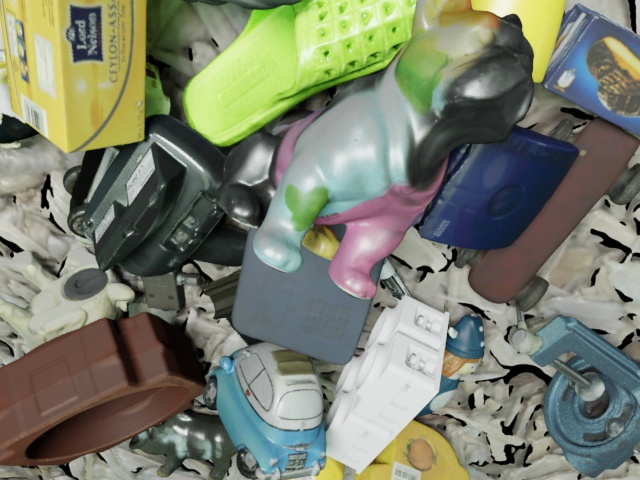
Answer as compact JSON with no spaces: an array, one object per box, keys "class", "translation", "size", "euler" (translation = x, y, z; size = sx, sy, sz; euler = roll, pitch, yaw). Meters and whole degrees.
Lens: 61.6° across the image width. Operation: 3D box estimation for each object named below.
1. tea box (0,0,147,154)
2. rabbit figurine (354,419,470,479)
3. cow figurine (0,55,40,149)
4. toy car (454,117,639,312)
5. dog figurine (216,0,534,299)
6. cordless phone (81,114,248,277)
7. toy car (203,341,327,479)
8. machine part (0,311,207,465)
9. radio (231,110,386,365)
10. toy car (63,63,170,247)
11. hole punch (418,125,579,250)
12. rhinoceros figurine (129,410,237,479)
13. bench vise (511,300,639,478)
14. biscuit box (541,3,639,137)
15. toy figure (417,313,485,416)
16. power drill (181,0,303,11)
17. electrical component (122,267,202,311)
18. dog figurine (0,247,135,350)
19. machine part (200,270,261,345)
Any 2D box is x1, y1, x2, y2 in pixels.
[{"class":"tea box","translation":[-0.177,-0.160,0.384],"size":[0.098,0.068,0.169],"euler":[34,126,29]},{"class":"rabbit figurine","translation":[0.109,0.307,0.706],"size":[0.162,0.122,0.173],"euler":[16,138,-12]},{"class":"cow figurine","translation":[-0.283,-0.128,0.508],"size":[0.167,0.068,0.098],"euler":[3,128,12]},{"class":"toy car","translation":[0.209,-0.020,0.500],"size":[0.089,0.053,0.202],"euler":[35,122,12]},{"class":"dog figurine","translation":[0.037,-0.079,0.367],"size":[0.108,0.192,0.219],"euler":[29,100,-35]},{"class":"cordless phone","translation":[-0.111,-0.023,0.512],"size":[0.184,0.089,0.146],"euler":[15,126,-47]},{"class":"toy car","translation":[-0.048,0.157,0.548],"size":[0.109,0.162,0.102],"euler":[7,115,-30]},{"class":"machine part","translation":[-0.245,0.168,0.602],"size":[0.201,0.087,0.201],"euler":[-27,155,-3]},{"class":"radio","translation":[-0.001,-0.002,0.518],"size":[0.131,0.073,0.229],"euler":[15,112,1]},{"class":"toy car","translation":[-0.202,-0.078,0.520],"size":[0.056,0.074,0.201],"euler":[8,131,-38]},{"class":"hole punch","translation":[0.134,-0.049,0.440],"size":[0.092,0.116,0.142],"euler":[44,126,22]},{"class":"rhinoceros figurine","translation":[-0.200,0.264,0.737],"size":[0.190,0.073,0.112],"euler":[12,124,2]},{"class":"bench vise","translation":[0.303,0.139,0.547],"size":[0.240,0.129,0.223],"euler":[33,120,-17]},{"class":"biscuit box","translation":[0.277,-0.111,0.427],"size":[0.203,0.059,0.062],"euler":[24,122,-6]},{"class":"toy figure","translation":[0.142,0.144,0.612],"size":[0.058,0.064,0.154],"euler":[36,127,7]},{"class":"power drill","translation":[-0.092,-0.267,0.355],"size":[0.232,0.086,0.207],"euler":[30,121,21]},{"class":"electrical component","translation":[-0.185,0.056,0.634],"size":[0.094,0.021,0.063],"euler":[4,122,6]},{"class":"dog figurine","translation":[-0.287,0.115,0.652],"size":[0.173,0.121,0.190],"euler":[8,135,17]},{"class":"machine part","translation":[-0.074,0.093,0.630],"size":[0.084,0.039,0.138],"euler":[-23,114,16]}]
